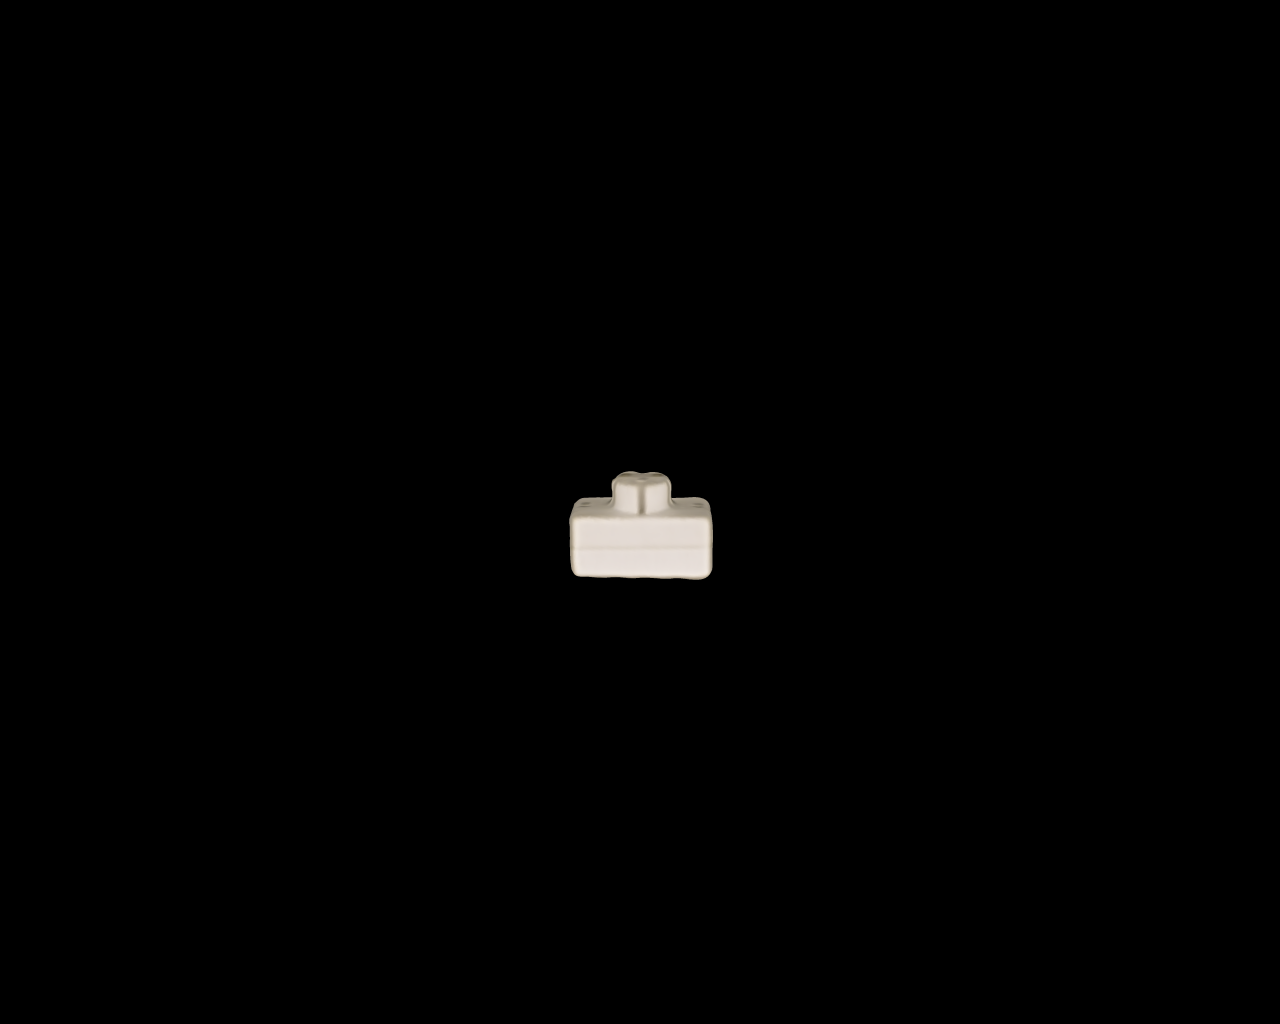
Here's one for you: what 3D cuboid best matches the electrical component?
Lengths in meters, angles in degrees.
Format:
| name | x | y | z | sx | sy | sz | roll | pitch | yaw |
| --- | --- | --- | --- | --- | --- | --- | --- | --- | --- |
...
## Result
| name | x | y | z | sx | sy | sz | roll | pitch | yaw |
| --- | --- | --- | --- | --- | --- | --- | --- | --- | --- |
| electrical component | 0.001 | -0.003 | 0.650 | 0.083 | 0.075 | 0.047 | 0 | 13 | 0 |
